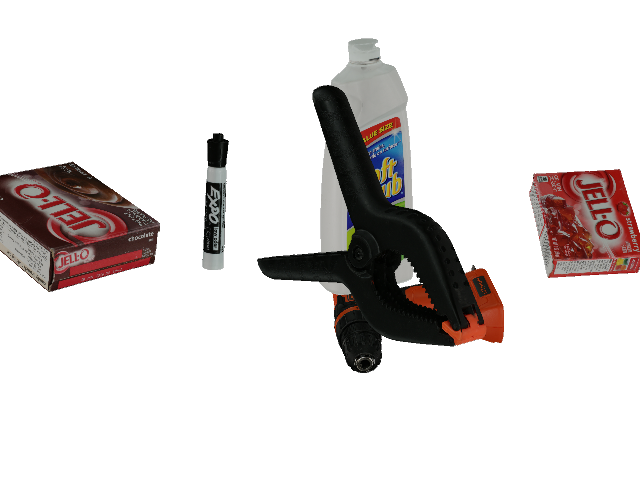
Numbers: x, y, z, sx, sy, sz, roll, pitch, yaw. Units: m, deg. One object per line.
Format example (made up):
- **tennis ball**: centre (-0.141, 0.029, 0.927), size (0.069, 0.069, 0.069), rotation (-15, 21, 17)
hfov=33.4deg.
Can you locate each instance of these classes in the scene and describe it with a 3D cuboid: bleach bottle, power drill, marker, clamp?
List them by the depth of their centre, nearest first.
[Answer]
- **clamp**: centre (0.038, -0.004, 0.751), size (0.036, 0.165, 0.210), rotation (-10, 34, -41)
- **marker**: centre (-0.093, -0.034, 0.940), size (0.020, 0.121, 0.020), rotation (3, 15, -1)
- **bleach bottle**: centre (0.041, -0.076, 1.079), size (0.102, 0.251, 0.068), rotation (-11, 23, -17)
- **power drill**: centre (0.108, 0.086, 1.206), size (0.187, 0.057, 0.184), rotation (-3, 27, -3)

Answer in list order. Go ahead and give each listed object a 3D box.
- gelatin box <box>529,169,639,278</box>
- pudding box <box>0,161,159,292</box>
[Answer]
- **gelatin box**: centre (0.212, -0.015, 0.853), size (0.073, 0.089, 0.030), rotation (-3, -36, -1)
- **pudding box**: centre (-0.184, -0.012, 0.757), size (0.114, 0.039, 0.089), rotation (30, 31, 35)
